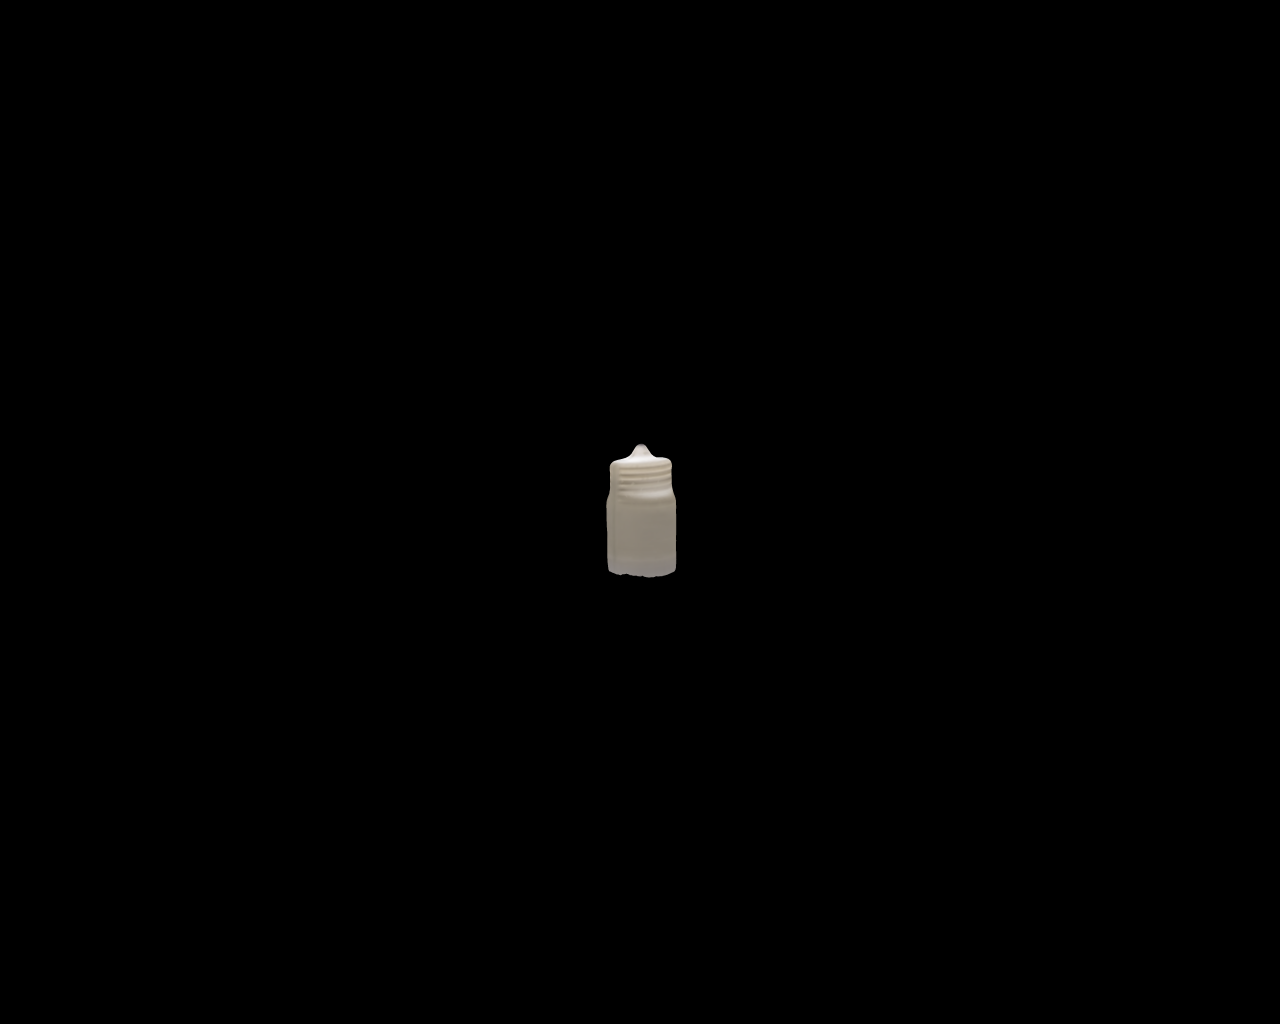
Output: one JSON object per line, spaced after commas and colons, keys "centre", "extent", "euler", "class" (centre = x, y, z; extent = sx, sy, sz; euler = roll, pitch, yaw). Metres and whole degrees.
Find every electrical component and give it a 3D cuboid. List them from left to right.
{"centre": [0.001, -0.003, 0.650], "extent": [0.043, 0.080, 0.043], "euler": [0, 9, 0], "class": "electrical component"}
